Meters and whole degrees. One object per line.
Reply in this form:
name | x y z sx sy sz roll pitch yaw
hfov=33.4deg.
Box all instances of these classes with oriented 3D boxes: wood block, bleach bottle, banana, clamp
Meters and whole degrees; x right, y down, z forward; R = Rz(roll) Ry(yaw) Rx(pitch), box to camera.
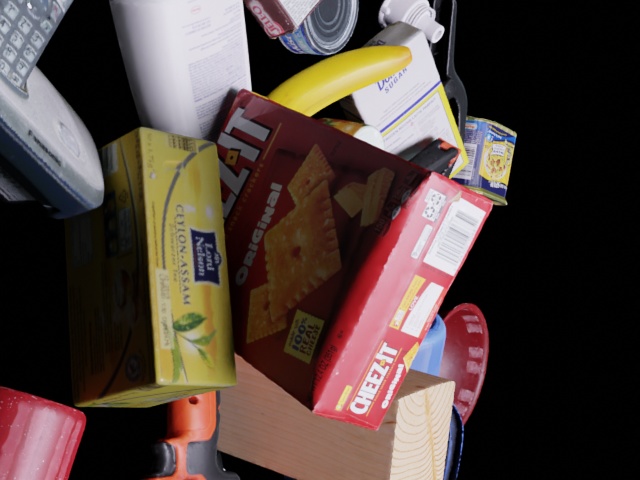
wood block | -0.006 0.137 0.866 0.090 0.206 0.091 -5 104 -55
bleach bottle | -0.094 -0.087 0.799 0.102 0.068 0.251 -35 130 -42
banana | -0.002 -0.120 0.909 0.197 0.070 0.037 -42 146 -34
clamp | 0.123 -0.168 1.109 0.120 0.039 0.171 -51 139 -21
clamp | 0.065 -0.004 1.022 0.210 0.036 0.164 -51 156 -13

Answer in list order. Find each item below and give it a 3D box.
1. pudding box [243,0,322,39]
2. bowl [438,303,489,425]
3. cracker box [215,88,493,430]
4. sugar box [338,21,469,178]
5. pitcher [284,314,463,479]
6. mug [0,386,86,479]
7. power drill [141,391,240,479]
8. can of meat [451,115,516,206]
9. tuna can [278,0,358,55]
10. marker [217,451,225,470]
pudding box | -0.037 -0.228 0.827 0.113 0.039 0.090 53 54 -26
bowl | 0.129 0.144 1.201 0.161 0.055 0.162 -23 119 -51
cracker box | -0.011 0.004 0.720 0.072 0.214 0.164 24 94 -43
sugar box | 0.079 -0.116 1.034 0.093 0.048 0.176 -40 133 -13
pitcher | 0.049 0.173 0.980 0.149 0.145 0.243 -27 133 -58
mug | -0.202 0.143 0.700 0.117 0.093 0.081 91 14 -75
power drill | -0.119 0.143 0.788 0.184 0.057 0.187 12 71 -57
can of meat | 0.177 -0.089 1.197 0.101 0.058 0.084 13 87 -57
tuna can | -0.003 -0.202 0.917 0.085 0.034 0.086 -22 118 -51
marker | -0.085 0.228 0.948 0.020 0.020 0.121 -44 134 -39
